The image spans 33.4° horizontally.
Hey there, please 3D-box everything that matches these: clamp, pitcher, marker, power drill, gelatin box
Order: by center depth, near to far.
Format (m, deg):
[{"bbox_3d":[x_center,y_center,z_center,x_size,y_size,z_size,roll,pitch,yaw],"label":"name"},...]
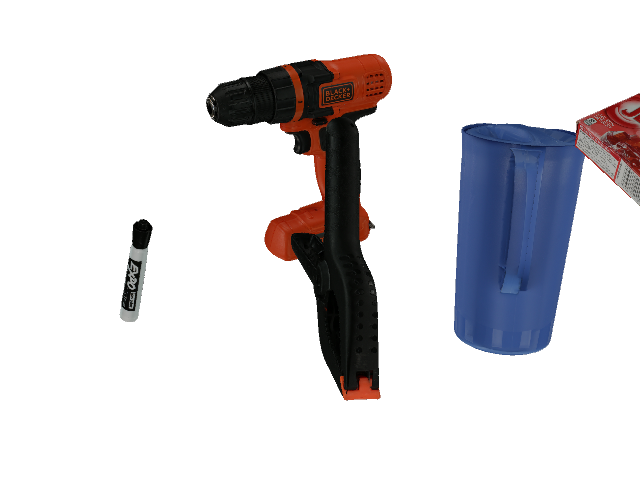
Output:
[{"bbox_3d":[0.246,-0.070,0.799,0.073,0.030,0.089,-24,51,-17],"label":"gelatin box"},{"bbox_3d":[0.016,0.021,0.819,0.036,0.210,0.165,-1,-42,-14],"label":"clamp"},{"bbox_3d":[-0.017,-0.077,1.010,0.184,0.188,0.057,-14,32,-23],"label":"power drill"},{"bbox_3d":[-0.183,0.030,1.060,0.020,0.121,0.020,10,35,-7],"label":"marker"},{"bbox_3d":[0.208,-0.001,1.153,0.148,0.243,0.145,-9,20,-37],"label":"pitcher"}]
